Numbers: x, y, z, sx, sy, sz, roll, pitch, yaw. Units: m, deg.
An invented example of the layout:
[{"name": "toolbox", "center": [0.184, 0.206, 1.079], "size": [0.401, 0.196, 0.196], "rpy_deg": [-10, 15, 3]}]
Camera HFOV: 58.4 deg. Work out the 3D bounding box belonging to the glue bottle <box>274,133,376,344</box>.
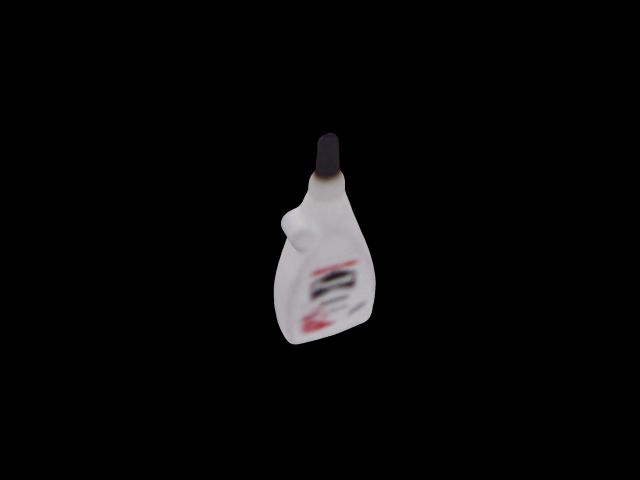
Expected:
[{"name": "glue bottle", "center": [0.004, 0.001, 0.400], "size": [0.078, 0.173, 0.037], "rpy_deg": [-19, 46, -19]}]
